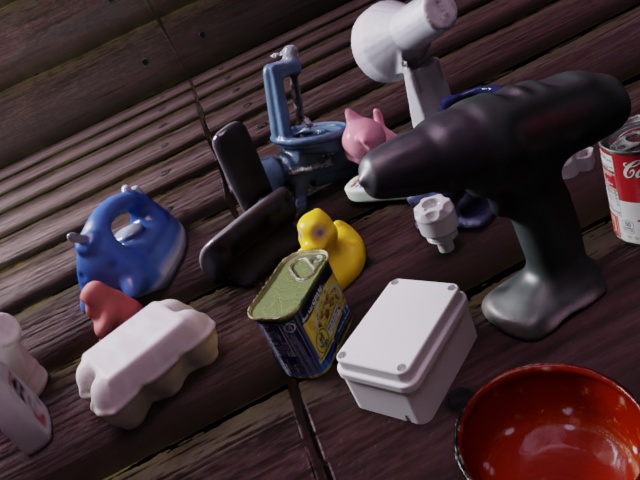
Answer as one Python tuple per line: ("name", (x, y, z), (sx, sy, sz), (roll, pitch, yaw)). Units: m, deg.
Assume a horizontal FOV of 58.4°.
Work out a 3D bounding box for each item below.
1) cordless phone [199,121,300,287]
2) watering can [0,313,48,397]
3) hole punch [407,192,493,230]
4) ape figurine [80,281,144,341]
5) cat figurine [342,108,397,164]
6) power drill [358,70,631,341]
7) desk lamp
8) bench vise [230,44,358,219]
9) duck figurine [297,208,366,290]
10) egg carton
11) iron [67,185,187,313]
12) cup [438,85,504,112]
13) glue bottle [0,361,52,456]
("cordless phone", (-0.113, -0.046, 0.740), (0.093, 0.185, 0.148), (10, 44, 47))
("watering can", (-0.421, 0.125, 0.685), (0.172, 0.194, 0.101), (-22, 28, 6))
("hole punch", (0.157, -0.073, 0.670), (0.100, 0.091, 0.109), (5, 40, 44))
("ape figurine", (-0.270, 0.090, 0.733), (0.076, 0.092, 0.078), (-15, 30, 18))
("cat figurine", (0.074, -0.145, 0.832), (0.067, 0.118, 0.128), (-7, 33, 31))
("power drill", (0.157, -0.027, 0.464), (0.230, 0.209, 0.075), (-32, 29, -13))
("desk lamp", (0.158, -0.262, 0.862), (0.118, 0.214, 0.202), (-36, 30, -19))
("bench vise", (-0.043, -0.152, 0.828), (0.121, 0.220, 0.208), (7, 42, 45))
("duck figurine", (0.006, 0.002, 0.668), (0.077, 0.086, 0.105), (-7, 33, 30))
("egg carton", (-0.186, 0.129, 0.623), (0.150, 0.069, 0.107), (-40, 31, -26))
("iron", (-0.288, -0.011, 0.867), (0.118, 0.142, 0.258), (-17, 29, 16))
("cup", (0.202, -0.143, 0.750), (0.092, 0.095, 0.117), (-31, 28, -10))
("glue bottle", (-0.351, 0.150, 0.608), (0.037, 0.173, 0.077), (-36, 30, -19))
